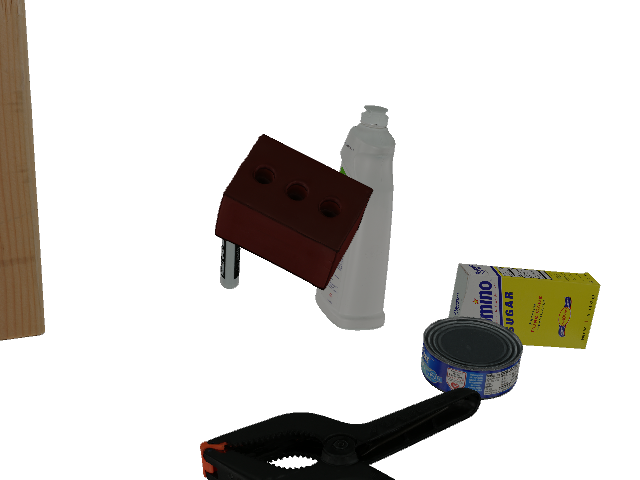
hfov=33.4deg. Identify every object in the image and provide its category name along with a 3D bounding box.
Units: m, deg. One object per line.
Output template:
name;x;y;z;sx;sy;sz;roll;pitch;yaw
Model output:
clamp;0.021;0.153;0.763;0.210;0.036;0.164;4;29;12
bleach bottle;0.049;-0.029;1.240;0.068;0.251;0.103;0;21;-23
sugar box;0.254;0.083;1.339;0.176;0.093;0.048;3;19;-13
marker;-0.084;0.004;1.007;0.020;0.020;0.121;0;-38;-7
foam brick;-0.017;-0.017;0.643;0.078;0.053;0.051;26;-29;6
wood block;-0.219;-0.049;0.630;0.090;0.206;0.090;-6;25;-22
tuna can;0.130;0.102;0.926;0.086;0.034;0.086;3;26;-2
